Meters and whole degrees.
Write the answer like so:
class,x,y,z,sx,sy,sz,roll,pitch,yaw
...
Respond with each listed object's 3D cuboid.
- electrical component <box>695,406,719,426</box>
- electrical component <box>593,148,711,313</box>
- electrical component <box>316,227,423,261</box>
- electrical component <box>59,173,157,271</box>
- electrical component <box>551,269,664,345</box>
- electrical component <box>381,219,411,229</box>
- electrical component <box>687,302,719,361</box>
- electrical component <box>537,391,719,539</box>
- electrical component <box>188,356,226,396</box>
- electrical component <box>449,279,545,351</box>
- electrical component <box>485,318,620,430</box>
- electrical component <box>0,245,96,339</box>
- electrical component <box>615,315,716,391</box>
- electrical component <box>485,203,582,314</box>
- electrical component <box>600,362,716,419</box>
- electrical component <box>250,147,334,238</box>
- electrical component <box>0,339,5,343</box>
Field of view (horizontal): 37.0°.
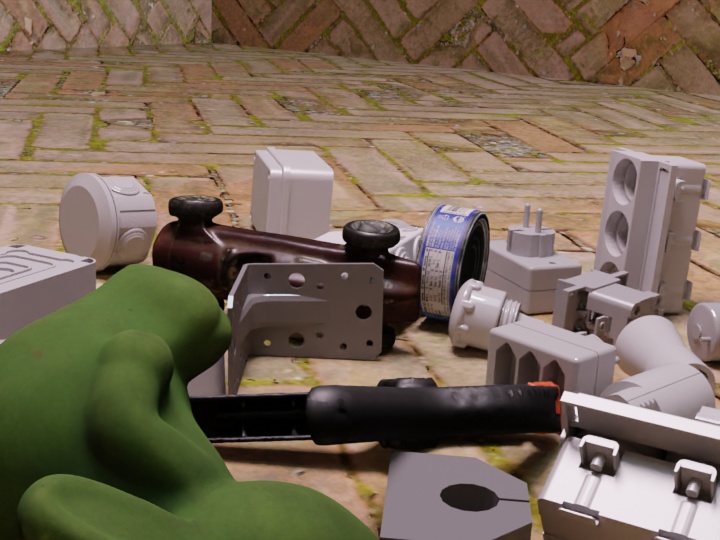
class,x,y,z,sx,sy,sz,roll,pitch,yaw
electrical component,0.176,0.086,0.504,0.077,0.065,0.047,11,39,29
electrical component,0.224,-0.028,0.834,0.063,0.121,0.079,0,16,-18
electrical component,0.000,0.000,0.804,0.100,0.048,0.100,-1,13,23
electrical component,-0.208,-0.040,0.881,0.051,0.080,0.080,-6,17,-45
electrical component,0.177,0.031,0.767,0.064,0.042,0.081,21,24,39
electrical component,0.022,-0.014,0.877,0.055,0.055,0.047,6,12,10
electrical component,0.264,0.042,0.742,0.078,0.040,0.040,0,16,-13
electrical component,0.142,0.102,0.452,0.121,0.078,0.063,11,47,28
electrical component,-0.128,0.054,0.635,0.099,0.064,0.099,4,2,0
electrical component,0.094,0.035,0.734,0.062,0.048,0.048,15,18,12
electrical component,0.125,0.059,0.646,0.077,0.047,0.066,-11,21,-41
electrical component,-0.228,0.027,0.680,0.078,0.057,0.113,10,17,25
electrical component,0.191,0.061,0.666,0.044,0.044,0.065,0,21,-10
electrical component,0.135,-0.014,0.854,0.047,0.075,0.083,-4,17,-22
electrical component,0.152,0.079,0.585,0.081,0.043,0.043,-11,21,-40
electrical component,-0.066,-0.068,1.009,0.057,0.078,0.113,2,16,-14
electrical component,-0.228,0.047,0.559,0.047,0.075,0.083,-6,7,37
